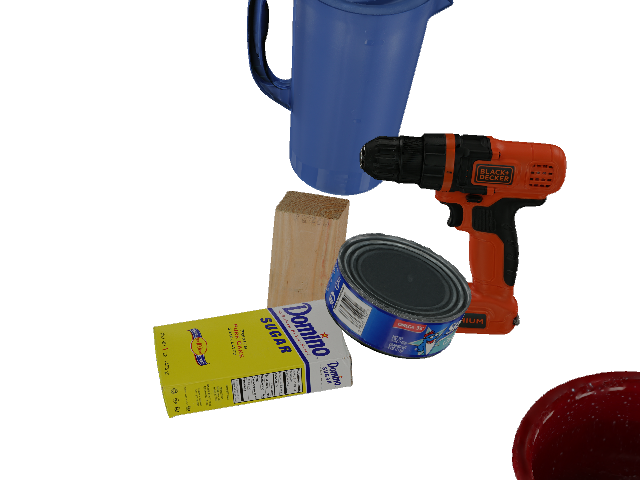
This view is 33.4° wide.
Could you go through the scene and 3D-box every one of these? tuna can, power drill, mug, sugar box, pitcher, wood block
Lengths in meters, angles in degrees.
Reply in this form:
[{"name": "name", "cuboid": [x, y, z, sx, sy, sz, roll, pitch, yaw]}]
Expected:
[{"name": "tuna can", "cuboid": [0.047, 0.034, 0.655, 0.086, 0.034, 0.086, 15, 31, -9]}, {"name": "power drill", "cuboid": [0.123, -0.007, 0.981, 0.184, 0.188, 0.057, 4, 26, 1]}, {"name": "mug", "cuboid": [0.123, 0.108, 0.375, 0.117, 0.081, 0.093, 5, 37, 8]}, {"name": "sugar box", "cuboid": [-0.065, 0.109, 1.009, 0.176, 0.048, 0.093, -11, 36, -7]}, {"name": "pitcher", "cuboid": [0.020, -0.165, 1.048, 0.144, 0.243, 0.149, -33, 58, -33]}, {"name": "wood block", "cuboid": [-0.020, 0.046, 1.485, 0.090, 0.206, 0.090, 9, 22, 8]}]
